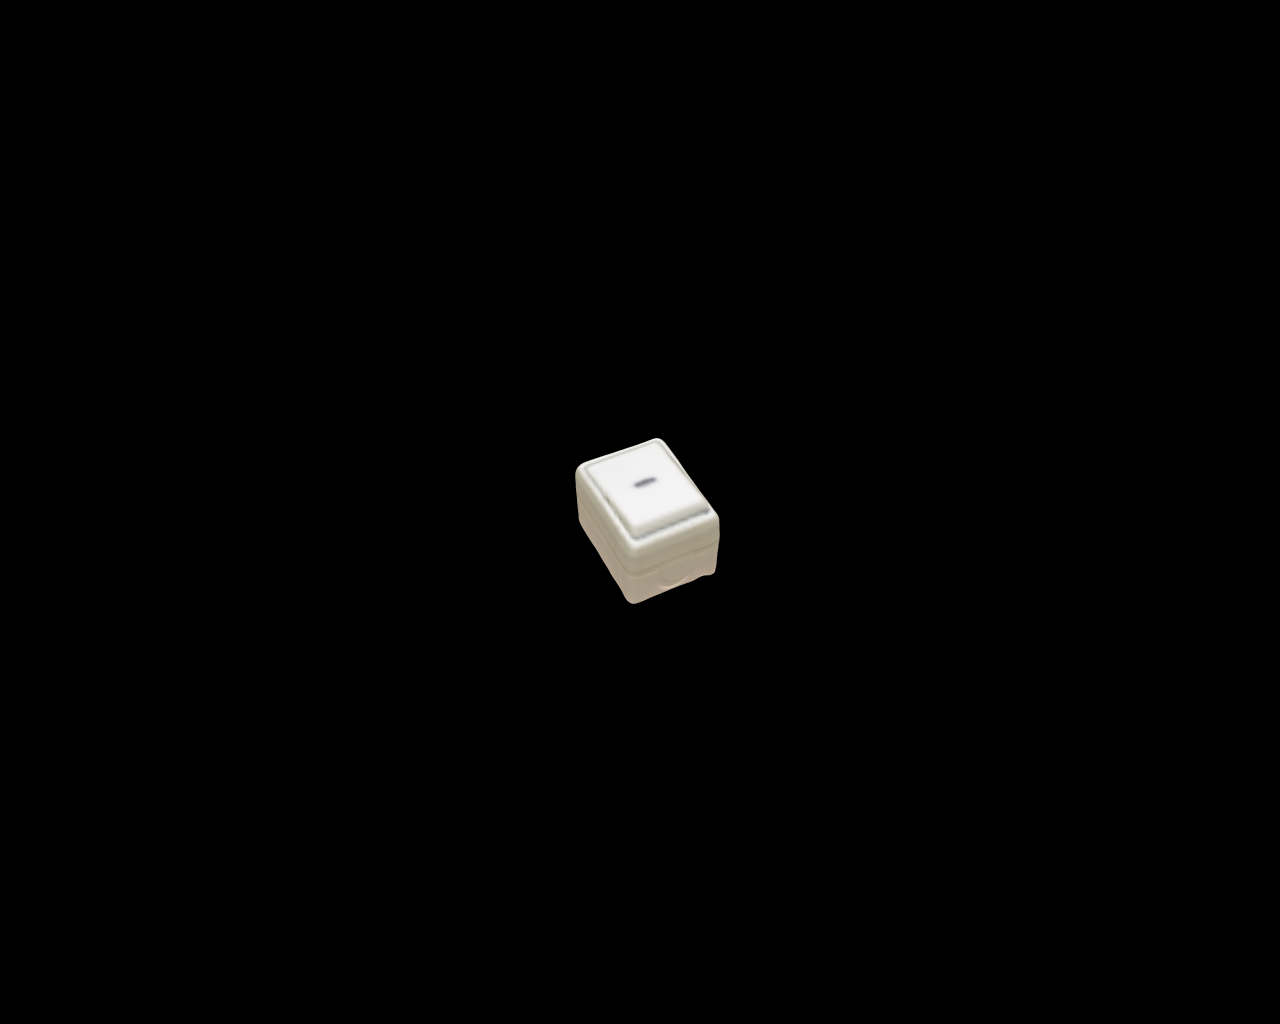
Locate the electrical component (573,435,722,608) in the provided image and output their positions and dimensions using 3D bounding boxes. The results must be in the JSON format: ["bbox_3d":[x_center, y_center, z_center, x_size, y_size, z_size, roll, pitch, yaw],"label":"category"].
[{"bbox_3d":[0.001,-0.003,0.650,0.062,0.061,0.096,-20,50,-17],"label":"electrical component"}]
